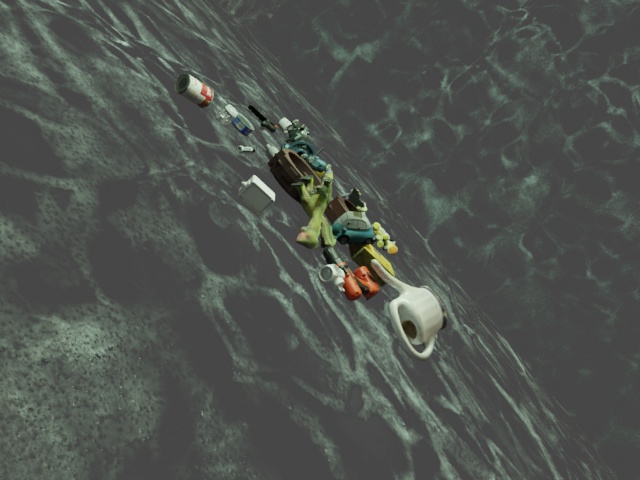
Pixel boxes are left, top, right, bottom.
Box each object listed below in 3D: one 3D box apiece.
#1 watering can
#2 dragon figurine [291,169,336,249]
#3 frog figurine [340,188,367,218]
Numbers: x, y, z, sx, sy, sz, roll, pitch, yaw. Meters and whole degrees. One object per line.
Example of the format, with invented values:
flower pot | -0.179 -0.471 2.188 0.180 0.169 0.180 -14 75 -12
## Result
watering can | 0.289 0.202 1.638 0.226 0.102 0.349 -15 81 -46
dragon figurine | 0.005 -0.082 1.637 0.416 0.122 0.240 -43 126 -66
frog figurine | 0.133 -0.123 2.175 0.139 0.124 0.156 45 -23 18
